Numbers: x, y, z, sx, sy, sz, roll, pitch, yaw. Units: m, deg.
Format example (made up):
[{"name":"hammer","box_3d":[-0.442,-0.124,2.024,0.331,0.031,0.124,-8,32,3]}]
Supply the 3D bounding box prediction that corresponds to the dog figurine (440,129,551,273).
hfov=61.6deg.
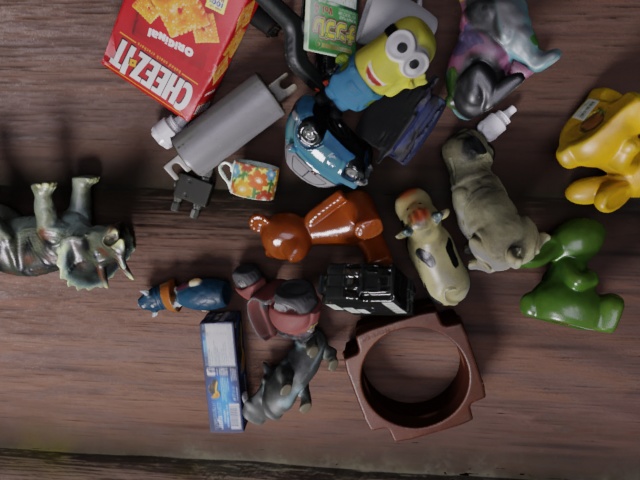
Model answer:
[{"name":"dog figurine","box_3d":[0.240,-0.063,0.784,0.121,0.172,0.190,-26,105,-2]}]

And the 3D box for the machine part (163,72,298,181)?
[{"name":"machine part","box_3d":[-0.142,-0.177,0.829,0.243,0.079,0.079,-35,97,7]}]

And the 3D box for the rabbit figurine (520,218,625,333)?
[{"name":"rabbit figurine","box_3d":[0.379,0.045,0.836,0.159,0.121,0.170,13,84,8]}]

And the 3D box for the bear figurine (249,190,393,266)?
[{"name":"bear figurine","box_3d":[-0.002,-0.005,0.832,0.196,0.132,0.120,-18,134,1]}]

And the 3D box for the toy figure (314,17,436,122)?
[{"name":"toy figure","box_3d":[0.076,-0.241,0.754,0.180,0.089,0.082,-26,142,36]}]

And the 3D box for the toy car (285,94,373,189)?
[{"name":"toy car","box_3d":[0.002,-0.137,0.828,0.161,0.109,0.103,43,125,-15]}]

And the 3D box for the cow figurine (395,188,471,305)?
[{"name":"cow figurine","box_3d":[0.169,0.012,0.822,0.085,0.127,0.194,-25,101,5]}]

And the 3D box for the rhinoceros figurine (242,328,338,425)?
[{"name":"rhinoceros figurine","box_3d":[-0.056,0.227,0.892,0.073,0.112,0.190,40,88,-34]}]

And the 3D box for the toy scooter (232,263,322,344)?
[{"name":"toy scooter","box_3d":[-0.067,0.118,0.869,0.184,0.075,0.135,16,125,40]}]

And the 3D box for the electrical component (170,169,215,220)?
[{"name":"electrical component","box_3d":[-0.210,-0.084,0.886,0.063,0.021,0.094,22,102,0]}]

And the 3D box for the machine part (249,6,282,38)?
[{"name":"machine part","box_3d":[-0.110,-0.360,0.818,0.139,0.039,0.084,35,93,-1]}]

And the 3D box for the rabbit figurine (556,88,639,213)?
[{"name":"rabbit figurine","box_3d":[0.442,-0.115,0.785,0.173,0.122,0.162,31,95,-21]}]

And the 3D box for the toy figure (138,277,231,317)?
[{"name":"toy figure","box_3d":[-0.229,0.095,0.905,0.155,0.058,0.064,-4,95,10]}]

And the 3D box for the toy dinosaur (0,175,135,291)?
[{"name":"toy dinosaur","box_3d":[-0.473,-0.001,0.881,0.405,0.131,0.192,-4,100,11]}]

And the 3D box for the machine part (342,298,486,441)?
[{"name":"machine part","box_3d":[0.152,0.210,0.883,0.202,0.087,0.200,-19,98,9]}]

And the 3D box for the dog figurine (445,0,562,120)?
[{"name":"dog figurine","box_3d":[0.224,-0.307,0.770,0.191,0.108,0.219,-35,92,13]}]

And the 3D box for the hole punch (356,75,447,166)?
[{"name":"hole punch","box_3d":[0.130,-0.169,0.793,0.092,0.116,0.142,29,103,-32]}]

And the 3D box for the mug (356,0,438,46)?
[{"name":"mug","box_3d":[0.119,-0.326,0.791,0.107,0.081,0.109,18,91,-10]}]

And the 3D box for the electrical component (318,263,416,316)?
[{"name":"electrical component","box_3d":[0.068,0.076,0.813,0.134,0.114,0.058,-2,68,25]}]

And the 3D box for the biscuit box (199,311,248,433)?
[{"name":"biscuit box","box_3d":[-0.161,0.226,0.921,0.059,0.063,0.202,-2,101,4]}]
